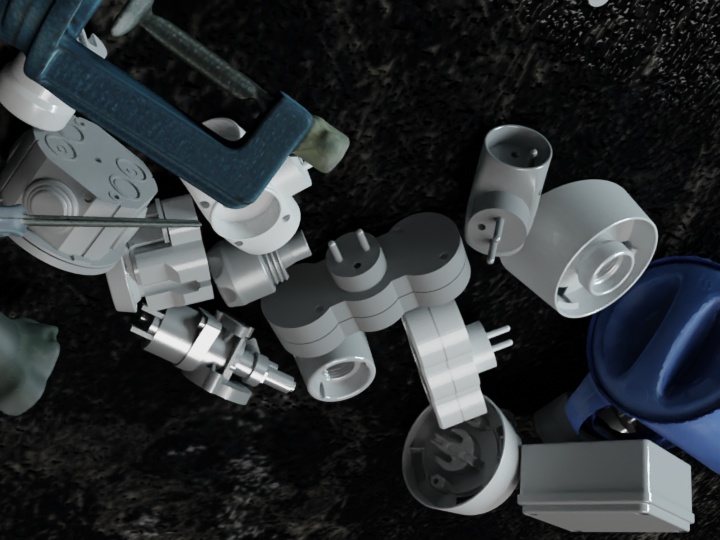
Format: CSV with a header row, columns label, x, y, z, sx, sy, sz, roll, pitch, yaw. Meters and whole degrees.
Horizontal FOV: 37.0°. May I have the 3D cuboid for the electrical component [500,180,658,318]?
label,x,y,z,sx,sy,sz,roll,pitch,yaw
electrical component,0.158,-0.016,0.762,0.099,0.064,0.099,-22,140,-20

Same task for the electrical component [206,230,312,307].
label,x,y,z,sx,sy,sz,roll,pitch,yaw
electrical component,-0.062,-0.006,0.674,0.062,0.043,0.043,-23,140,-2

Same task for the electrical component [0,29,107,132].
label,x,y,z,sx,sy,sz,roll,pitch,yaw
electrical component,-0.153,-0.099,0.533,0.040,0.040,0.046,23,118,-40

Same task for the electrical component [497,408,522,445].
label,x,y,z,sx,sy,sz,roll,pitch,yaw
electrical component,0.118,0.152,0.916,0.048,0.062,0.048,-12,140,-11

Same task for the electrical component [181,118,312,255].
label,x,y,z,sx,sy,sz,roll,pitch,yaw
electrical component,-0.054,-0.055,0.620,0.079,0.044,0.077,-28,140,7

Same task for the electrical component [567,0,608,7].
label,x,y,z,sx,sy,sz,roll,pitch,yaw
electrical component,0.110,-0.176,0.548,0.048,0.055,0.066,-20,140,-2

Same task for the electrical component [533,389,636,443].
label,x,y,z,sx,sy,sz,roll,pitch,yaw
electrical component,0.220,0.142,0.957,0.074,0.052,0.138,-38,137,20

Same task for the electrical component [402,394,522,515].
label,x,y,z,sx,sy,sz,roll,pitch,yaw
electrical component,0.082,0.149,0.869,0.099,0.099,0.064,-33,145,14

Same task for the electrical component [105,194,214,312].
label,x,y,z,sx,sy,sz,roll,pitch,yaw
electrical component,-0.121,-0.007,0.634,0.057,0.058,0.078,-14,147,-10

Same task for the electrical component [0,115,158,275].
label,x,y,z,sx,sy,sz,roll,pitch,yaw
electrical component,-0.152,-0.040,0.568,0.080,0.080,0.051,22,119,-40

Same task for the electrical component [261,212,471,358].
label,x,y,z,sx,sy,sz,roll,pitch,yaw
electrical component,0.000,0.000,0.700,0.138,0.052,0.073,-23,140,1

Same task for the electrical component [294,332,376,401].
label,x,y,z,sx,sy,sz,roll,pitch,yaw
electrical component,-0.019,0.060,0.763,0.055,0.047,0.055,-12,140,-11

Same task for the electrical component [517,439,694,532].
label,x,y,z,sx,sy,sz,roll,pitch,yaw
electrical component,0.197,0.173,0.858,0.109,0.056,0.109,-9,156,33

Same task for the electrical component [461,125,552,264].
label,x,y,z,sx,sy,sz,roll,pitch,yaw
electrical component,0.089,-0.038,0.679,0.043,0.079,0.077,14,136,4

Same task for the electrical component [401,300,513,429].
label,x,y,z,sx,sy,sz,roll,pitch,yaw
electrical component,0.079,0.061,0.804,0.074,0.052,0.138,-21,140,-1
